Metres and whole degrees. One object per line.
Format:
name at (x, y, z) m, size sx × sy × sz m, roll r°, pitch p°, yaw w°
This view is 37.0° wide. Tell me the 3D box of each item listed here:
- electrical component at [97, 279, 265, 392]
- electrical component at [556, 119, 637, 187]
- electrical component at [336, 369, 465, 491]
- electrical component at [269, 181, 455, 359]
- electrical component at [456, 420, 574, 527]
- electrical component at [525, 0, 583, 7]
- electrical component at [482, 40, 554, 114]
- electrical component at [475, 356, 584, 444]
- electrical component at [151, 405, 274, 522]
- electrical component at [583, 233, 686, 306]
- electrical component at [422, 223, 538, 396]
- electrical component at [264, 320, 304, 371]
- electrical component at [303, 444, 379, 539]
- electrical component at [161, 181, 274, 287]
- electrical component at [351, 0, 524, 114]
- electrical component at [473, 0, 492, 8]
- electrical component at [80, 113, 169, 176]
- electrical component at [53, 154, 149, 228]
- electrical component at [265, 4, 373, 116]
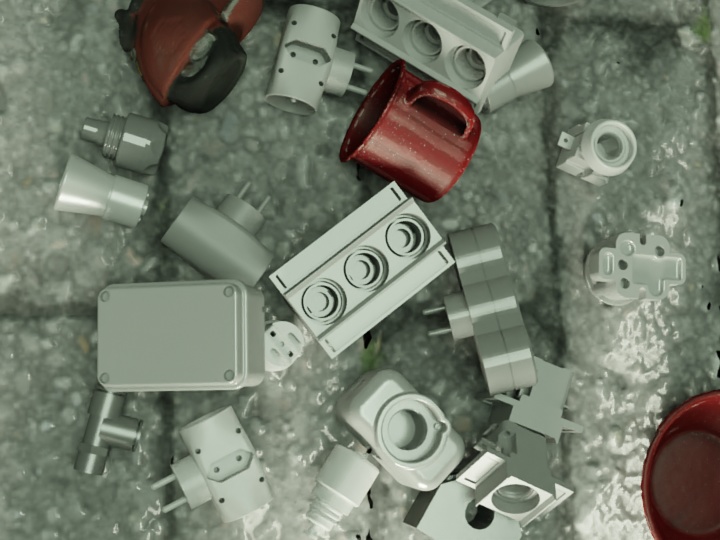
electrical component at (-0.130, 0.048, 0.783) m, size 0.113 × 0.057 × 0.078 m, roll -2°, pitch 84°, yaw 12°
electrical component at (0.202, -0.100, 0.908) m, size 0.066 × 0.055 × 0.048 m, roll 23°, pitch 79°, yaw -11°
electrical component at (0.032, 0.124, 0.838) m, size 0.095 × 0.059 × 0.053 m, roll 46°, pitch 76°, yaw -6°
electrical component at (0.000, 0.000, 0.836) m, size 0.121 × 0.063 × 0.078 m, roll -38°, pitch 94°, yaw -9°
electrical component at (0.120, 0.155, 0.832) m, size 0.081 × 0.042 × 0.063 m, roll 27°, pitch 39°, yaw -17°
electrical component at (0.167, -0.261, 0.919) m, size 0.089 × 0.050 × 0.055 m, roll 1°, pitch 83°, yaw -14°
electrical component at (0.124, -0.159, 0.903) m, size 0.065 × 0.044 × 0.044 m, roll -30°, pitch 92°, yaw -10°
electrical component at (0.142, 0.104, 0.878) m, size 0.081 × 0.042 × 0.063 m, roll 23°, pitch 78°, yaw -12°
electrical component at (-0.116, 0.153, 0.806) m, size 0.079 × 0.043 × 0.077 m, roll -26°, pitch 91°, yaw -15°
electrical component at (0.223, 0.000, 0.902) m, size 0.078 × 0.057 × 0.058 m, roll 4°, pitch 83°, yaw -14°
electrical component at (0.087, 0.034, 0.852) m, size 0.074 × 0.052 × 0.138 m, roll -14°, pitch 66°, yaw 2°
electrical component at (-0.064, 0.058, 0.828) m, size 0.040 × 0.046 × 0.040 m, roll 2°, pitch 84°, yaw -14°
electrical component at (-0.018, 0.172, 0.830) m, size 0.040 × 0.040 × 0.078 m, roll 35°, pitch 77°, yaw -9°
electrical component at (-0.099, -0.032, 0.829) m, size 0.077 × 0.043 × 0.079 m, roll 36°, pitch 77°, yaw -8°
electrical component at (0.063, -0.192, 0.859) m, size 0.121 × 0.078 × 0.063 m, roll 34°, pitch 45°, yaw 13°
electrical component at (0.091, -0.250, 0.901) m, size 0.066 × 0.048 × 0.055 m, roll -33°, pitch 85°, yaw -15°
electrical component at (-0.179, -0.099, 0.816) m, size 0.062 × 0.043 × 0.043 m, roll 16°, pitch 80°, yaw -12°
electrical component at (-0.193, -0.057, 0.810) m, size 0.065 × 0.044 × 0.044 m, roll 18°, pitch 80°, yaw -17°
electrical component at (-0.029, -0.162, 0.861) m, size 0.079 × 0.043 × 0.077 m, roll 16°, pitch 81°, yaw -12°
